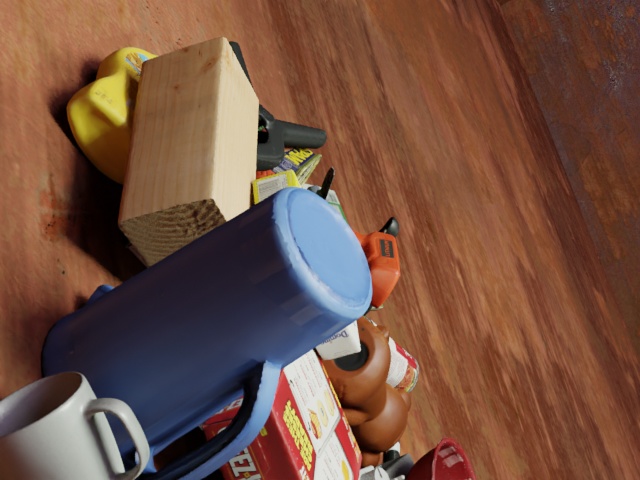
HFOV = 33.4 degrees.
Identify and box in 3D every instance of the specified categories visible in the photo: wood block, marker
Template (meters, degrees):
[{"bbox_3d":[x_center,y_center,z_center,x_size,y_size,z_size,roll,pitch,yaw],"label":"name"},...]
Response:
[{"bbox_3d":[-0.114,-0.075,0.968,0.090,0.090,0.206,60,22,-46],"label":"wood block"},{"bbox_3d":[0.087,0.232,1.285,0.020,0.020,0.121,48,26,-31],"label":"marker"}]

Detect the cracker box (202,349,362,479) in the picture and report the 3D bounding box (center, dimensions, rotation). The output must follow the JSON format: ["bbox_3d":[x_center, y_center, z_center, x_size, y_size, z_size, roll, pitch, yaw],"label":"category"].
[{"bbox_3d":[-0.028,0.183,0.960,0.213,0.072,0.164,-66,135,-73],"label":"cracker box"}]

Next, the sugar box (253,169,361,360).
[{"bbox_3d":[-0.011,0.027,0.995,0.176,0.048,0.093,66,12,-46],"label":"sugar box"}]

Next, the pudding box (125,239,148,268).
[{"bbox_3d":[-0.133,0.007,1.032,0.113,0.039,0.090,48,28,-30],"label":"pudding box"}]

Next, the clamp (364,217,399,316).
[{"bbox_3d":[0.020,0.034,1.259,0.039,0.120,0.172,-56,161,-58],"label":"clamp"}]

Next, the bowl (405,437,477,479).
[{"bbox_3d":[0.128,0.295,1.139,0.162,0.055,0.162,45,37,-49],"label":"bowl"}]

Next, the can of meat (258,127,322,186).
[{"bbox_3d":[-0.055,-0.093,1.260,0.084,0.057,0.102,35,23,3],"label":"can of meat"}]

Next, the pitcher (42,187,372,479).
[{"bbox_3d":[-0.080,0.072,0.802,0.149,0.243,0.144,52,27,-10],"label":"pitcher"}]

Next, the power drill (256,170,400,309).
[{"bbox_3d":[-0.007,0.001,1.134,0.187,0.057,0.184,28,23,-11],"label":"power drill"}]

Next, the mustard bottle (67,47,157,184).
[{"bbox_3d":[-0.185,-0.138,1.059,0.096,0.058,0.191,55,23,-22],"label":"mustard bottle"}]

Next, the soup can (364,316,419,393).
[{"bbox_3d":[0.063,0.142,1.271,0.102,0.069,0.068,43,29,-39],"label":"soup can"}]

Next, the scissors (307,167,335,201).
[{"bbox_3d":[0.003,-0.031,1.274,0.202,0.016,0.096,171,-86,-81],"label":"scissors"}]

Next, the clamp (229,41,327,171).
[{"bbox_3d":[-0.077,-0.138,1.178,0.164,0.036,0.209,46,28,-5],"label":"clamp"}]
